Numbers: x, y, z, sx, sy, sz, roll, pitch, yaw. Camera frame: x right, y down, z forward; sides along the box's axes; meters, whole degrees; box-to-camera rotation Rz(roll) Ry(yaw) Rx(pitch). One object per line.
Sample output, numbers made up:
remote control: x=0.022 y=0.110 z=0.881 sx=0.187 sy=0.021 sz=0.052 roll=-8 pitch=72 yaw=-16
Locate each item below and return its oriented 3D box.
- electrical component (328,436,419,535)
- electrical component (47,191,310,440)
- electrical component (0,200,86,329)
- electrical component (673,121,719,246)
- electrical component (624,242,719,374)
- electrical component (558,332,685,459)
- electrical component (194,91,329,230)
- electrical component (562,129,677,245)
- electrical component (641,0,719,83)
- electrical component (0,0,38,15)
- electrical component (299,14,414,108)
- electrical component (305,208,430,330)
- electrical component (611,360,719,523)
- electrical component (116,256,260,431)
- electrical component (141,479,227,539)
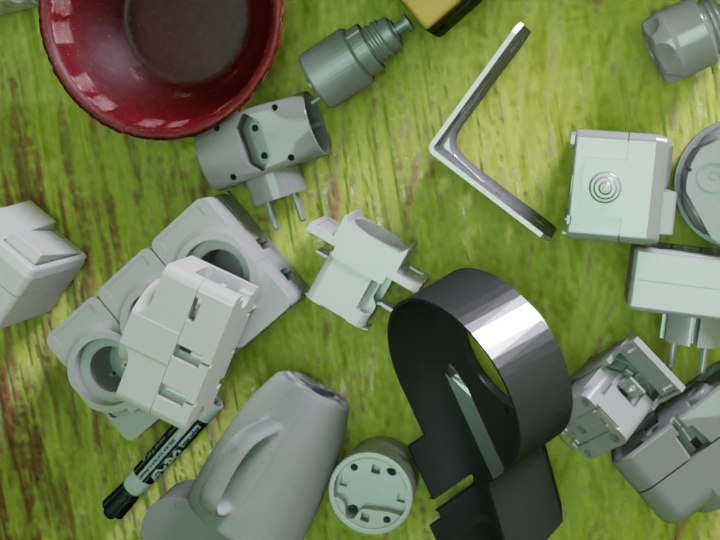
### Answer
electrical component: x=0.011 y=0.140 z=0.710 sx=0.055 sy=0.047 sz=0.055 roll=2 pitch=98 yaw=11
electrical component: x=-0.122 y=0.031 z=0.714 sx=0.150 sy=0.062 sz=0.089 roll=-40 pitch=89 yaw=14
electrical component: x=-0.235 y=-0.005 z=0.715 sx=0.062 sy=0.096 sz=0.061 roll=39 pitch=103 yaw=4
electrical component: x=0.229 y=-0.050 z=0.637 sx=0.080 sy=0.051 sz=0.080 roll=2 pitch=98 yaw=11
electrical component: x=0.204 y=0.025 z=0.655 sx=0.083 sy=0.047 sz=0.075 roll=7 pitch=99 yaw=10
electrical component: x=0.153 y=0.079 z=0.658 sx=0.042 sy=0.064 sz=0.081 roll=46 pitch=145 yaw=2
electrical component: x=-0.058 y=-0.066 z=0.698 sx=0.077 sy=0.043 sz=0.079 roll=-17 pitch=95 yaw=13
electrical component: x=0.152 y=-0.050 z=0.629 sx=0.061 sy=0.096 sz=0.061 roll=6 pitch=99 yaw=11
electrical component: x=0.202 y=-0.141 z=0.634 sx=0.062 sy=0.043 sz=0.043 roll=-25 pitch=92 yaw=12
electrical component: x=-0.261 y=-0.217 z=0.708 sx=0.061 sy=0.062 sz=0.096 roll=-9 pitch=96 yaw=12
electrical component: x=-0.002 y=-0.135 z=0.678 sx=0.078 sy=0.040 sz=0.040 roll=-31 pitch=91 yaw=13
electrical component: x=0.000 y=0.000 z=0.696 sx=0.081 sy=0.042 sz=0.063 roll=31 pitch=104 yaw=6
electrical component: x=0.211 y=0.108 z=0.661 sx=0.095 sy=0.054 sz=0.059 roll=-41 pitch=88 yaw=14
electrical component: x=-0.108 y=0.042 z=0.654 sx=0.056 sy=0.050 sz=0.089 roll=25 pitch=102 yaw=7
electrical component: x=-0.089 y=0.203 z=0.726 sx=0.138 sy=0.074 sz=0.052 roll=36 pitch=103 yaw=5
